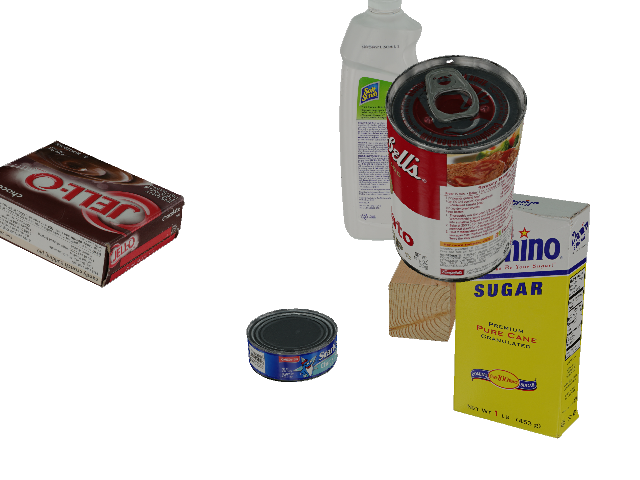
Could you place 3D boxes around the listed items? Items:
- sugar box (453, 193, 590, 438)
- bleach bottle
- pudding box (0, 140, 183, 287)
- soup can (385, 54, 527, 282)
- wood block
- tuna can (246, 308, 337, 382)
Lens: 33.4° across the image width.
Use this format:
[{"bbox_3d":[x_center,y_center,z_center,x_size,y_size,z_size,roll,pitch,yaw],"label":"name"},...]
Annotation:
[{"bbox_3d":[0.151,0.054,0.813,0.093,0.176,0.048,10,23,33],"label":"sugar box"},{"bbox_3d":[0.070,-0.123,1.038,0.102,0.251,0.068,-3,31,-4],"label":"bleach bottle"},{"bbox_3d":[-0.163,-0.020,0.718,0.114,0.039,0.089,22,29,17],"label":"pudding box"},{"bbox_3d":[0.069,-0.035,0.551,0.068,0.068,0.102,0,-40,6],"label":"soup can"},{"bbox_3d":[0.168,0.067,1.630,0.091,0.090,0.206,4,22,14],"label":"wood block"},{"bbox_3d":[-0.026,0.098,1.007,0.086,0.034,0.086,-2,24,1],"label":"tuna can"}]
